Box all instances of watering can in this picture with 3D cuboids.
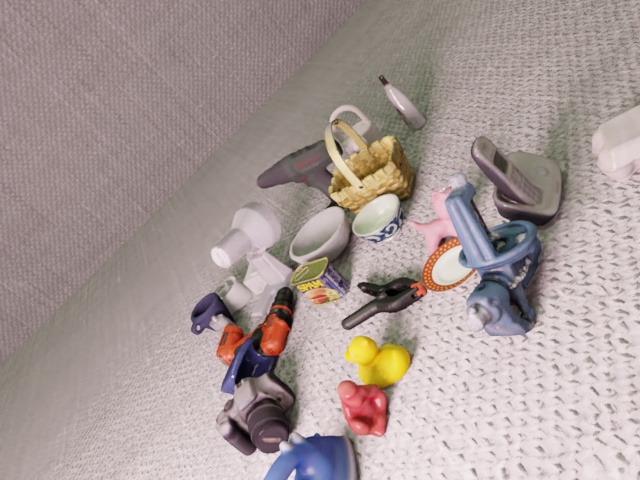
[{"bbox_3d":[0.107,-0.266,1.485,0.101,0.194,0.172,-46,25,-4],"label":"watering can"}]

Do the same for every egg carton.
[{"bbox_3d":[0.499,-0.158,0.880,0.150,0.069,0.107,-29,29,30],"label":"egg carton"}]

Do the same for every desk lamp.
[{"bbox_3d":[-0.150,0.043,1.370,0.117,0.214,0.203,-18,35,43],"label":"desk lamp"}]

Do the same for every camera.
[{"bbox_3d":[-0.117,0.322,1.024,0.143,0.101,0.136,-44,25,1],"label":"camera"}]

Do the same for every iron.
[{"bbox_3d":[-0.034,0.360,0.793,0.118,0.142,0.258,-24,32,37],"label":"iron"}]

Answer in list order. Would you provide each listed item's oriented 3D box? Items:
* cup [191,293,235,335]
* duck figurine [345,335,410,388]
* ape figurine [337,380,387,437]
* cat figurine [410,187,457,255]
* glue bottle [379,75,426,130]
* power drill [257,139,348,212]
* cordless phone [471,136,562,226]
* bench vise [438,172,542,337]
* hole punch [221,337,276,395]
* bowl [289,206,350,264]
[{"bbox_3d":[-0.267,0.204,1.437,0.091,0.095,0.118,-20,34,41],"label":"cup"},{"bbox_3d":[0.088,0.190,0.939,0.104,0.086,0.077,-21,33,40],"label":"duck figurine"},{"bbox_3d":[0.060,0.251,0.880,0.078,0.092,0.076,-50,26,-12],"label":"ape figurine"},{"bbox_3d":[0.228,-0.048,1.058,0.127,0.118,0.067,-35,27,19],"label":"cat figurine"},{"bbox_3d":[0.209,-0.368,1.514,0.037,0.173,0.078,-44,25,0],"label":"glue bottle"},{"bbox_3d":[-0.016,-0.145,1.465,0.229,0.209,0.075,-36,26,17],"label":"power drill"},{"bbox_3d":[0.321,-0.122,0.953,0.094,0.185,0.148,-21,33,39],"label":"cordless phone"},{"bbox_3d":[0.243,0.019,0.811,0.121,0.220,0.207,-27,30,31],"label":"bench vise"},{"bbox_3d":[-0.163,0.269,1.187,0.100,0.091,0.109,-21,34,40],"label":"hole punch"},{"bbox_3d":[0.012,0.005,1.350,0.167,0.075,0.167,-34,27,20],"label":"bowl"}]
